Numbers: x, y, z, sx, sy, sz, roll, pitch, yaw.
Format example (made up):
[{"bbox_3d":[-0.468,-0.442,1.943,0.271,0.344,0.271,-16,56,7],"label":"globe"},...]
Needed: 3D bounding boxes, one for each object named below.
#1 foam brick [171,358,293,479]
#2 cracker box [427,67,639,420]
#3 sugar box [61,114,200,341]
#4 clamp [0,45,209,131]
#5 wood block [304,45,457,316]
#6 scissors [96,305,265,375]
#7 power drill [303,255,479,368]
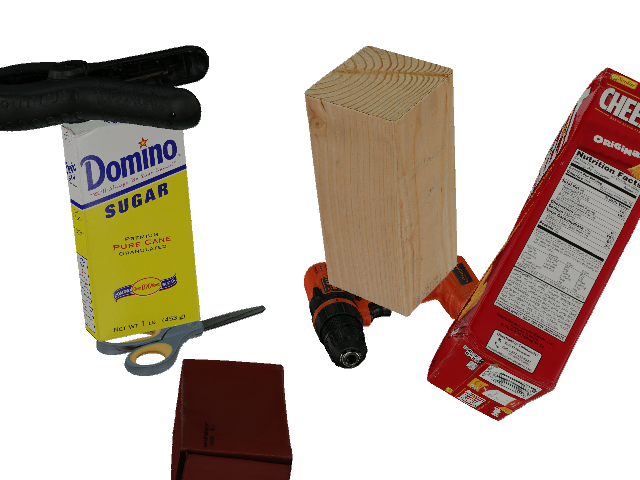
[{"bbox_3d":[-0.044,0.100,0.513,0.053,0.051,0.078,6,26,-8],"label":"foam brick"},{"bbox_3d":[0.158,0.009,0.740,0.072,0.213,0.164,29,-15,6],"label":"cracker box"},{"bbox_3d":[-0.154,-0.013,0.879,0.093,0.176,0.048,-12,19,-25],"label":"sugar box"},{"bbox_3d":[-0.150,-0.098,0.685,0.171,0.039,0.120,2,20,6],"label":"clamp"},{"bbox_3d":[0.057,-0.049,0.920,0.091,0.206,0.090,22,48,32],"label":"wood block"},{"bbox_3d":[-0.138,0.107,1.151,0.201,0.016,0.096,-6,30,-23],"label":"scissors"},{"bbox_3d":[0.082,0.073,1.157,0.187,0.057,0.184,-4,28,-9],"label":"power drill"}]
